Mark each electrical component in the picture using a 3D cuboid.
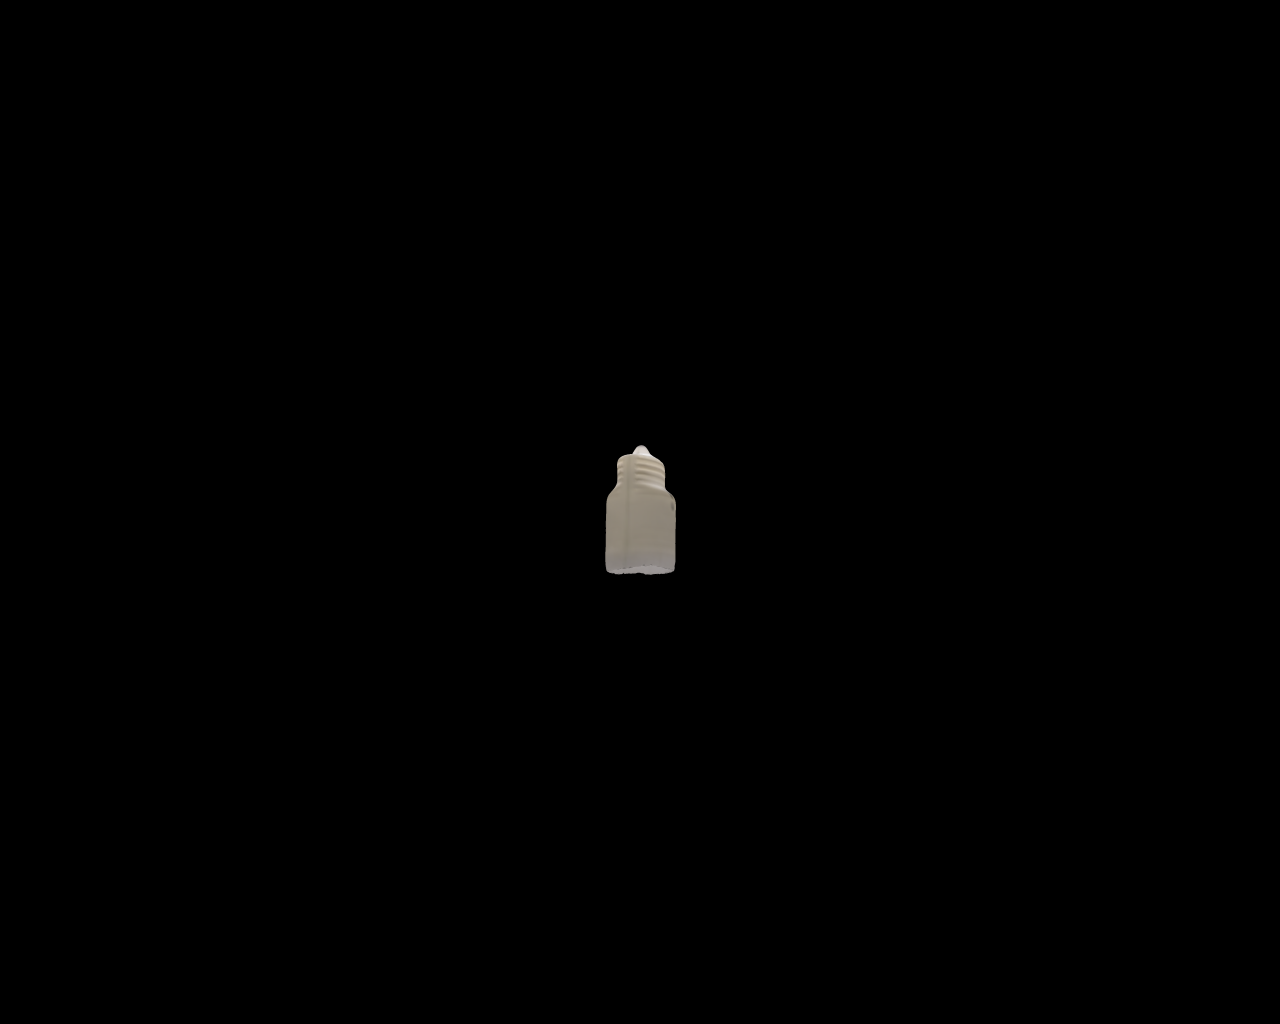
[{"bbox_3d":[0.001,-0.003,0.650,0.043,0.081,0.043,0,-11,0],"label":"electrical component"}]
